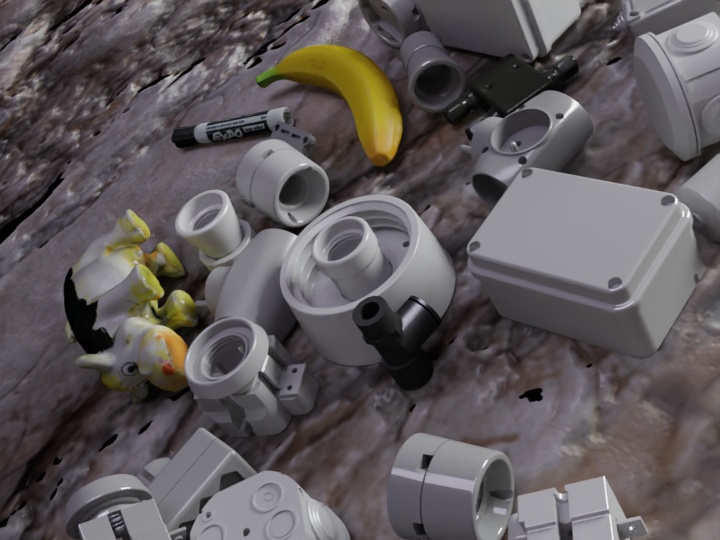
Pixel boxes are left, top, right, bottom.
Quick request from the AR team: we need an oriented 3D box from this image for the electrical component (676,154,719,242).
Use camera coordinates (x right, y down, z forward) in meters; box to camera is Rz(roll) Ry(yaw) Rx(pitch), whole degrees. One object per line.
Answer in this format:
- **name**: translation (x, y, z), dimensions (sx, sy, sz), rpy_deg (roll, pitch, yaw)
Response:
- **electrical component**: translation (0.215, -0.050, 0.607), dimensions (0.078, 0.040, 0.040), rpy_deg (-41, 41, -7)

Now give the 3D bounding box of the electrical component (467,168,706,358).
- **electrical component**: translation (0.127, -0.007, 0.612), dimensions (0.113, 0.057, 0.078), rpy_deg (17, 62, 43)

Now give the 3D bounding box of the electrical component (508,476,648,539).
- **electrical component**: translation (0.101, 0.134, 0.503), dimensions (0.066, 0.048, 0.055), rpy_deg (-18, 36, 20)

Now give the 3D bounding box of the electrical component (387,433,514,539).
- **electrical component**: translation (0.048, 0.114, 0.551), dimensions (0.047, 0.055, 0.055), rpy_deg (4, 54, 32)

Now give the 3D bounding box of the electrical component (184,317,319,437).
- **electrical component**: translation (-0.074, 0.067, 0.676), dimensions (0.078, 0.057, 0.058), rpy_deg (-8, 47, 28)

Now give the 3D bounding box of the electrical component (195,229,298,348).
- **electrical component**: translation (-0.080, 0.015, 0.741), dimensions (0.079, 0.043, 0.077), rpy_deg (-3, 49, 33)

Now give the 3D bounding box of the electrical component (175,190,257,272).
- **electrical component**: translation (-0.101, -0.024, 0.783), dimensions (0.045, 0.055, 0.045), rpy_deg (-19, 43, 18)

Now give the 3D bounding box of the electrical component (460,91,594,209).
- **electrical component**: translation (0.100, -0.080, 0.709), dimensions (0.079, 0.044, 0.077), rpy_deg (24, 66, 46)

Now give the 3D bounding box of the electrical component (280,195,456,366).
- **electrical component**: translation (0.000, 0.000, 0.688), dimensions (0.108, 0.060, 0.108), rpy_deg (-19, 43, 18)

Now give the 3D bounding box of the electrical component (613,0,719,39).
- **electrical component**: translation (0.217, -0.174, 0.714), dimensions (0.096, 0.061, 0.061), rpy_deg (-22, 41, 26)

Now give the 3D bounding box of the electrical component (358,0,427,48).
- **electrical component**: translation (0.034, -0.218, 0.881), dimensions (0.047, 0.055, 0.055), rpy_deg (-43, 41, -15)

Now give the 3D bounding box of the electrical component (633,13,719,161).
- **electrical component**: translation (0.200, -0.110, 0.646), dimensions (0.051, 0.080, 0.080), rpy_deg (-22, 42, 7)

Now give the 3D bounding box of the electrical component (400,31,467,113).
- **electrical component**: translation (0.053, -0.154, 0.816), dimensions (0.044, 0.044, 0.065), rpy_deg (-27, 36, 9)

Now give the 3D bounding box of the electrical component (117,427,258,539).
- **electrical component**: translation (-0.111, 0.136, 0.641), dimensions (0.076, 0.047, 0.083), rpy_deg (24, 67, 45)

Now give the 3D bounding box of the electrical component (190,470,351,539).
- **electrical component**: translation (-0.049, 0.153, 0.580), dimensions (0.080, 0.051, 0.080), rpy_deg (-19, 43, 18)

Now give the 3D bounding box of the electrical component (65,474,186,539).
- **electrical component**: translation (-0.127, 0.143, 0.570), dimensions (0.066, 0.048, 0.055), rpy_deg (-16, 55, -23)

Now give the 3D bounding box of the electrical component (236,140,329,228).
- **electrical component**: translation (-0.056, -0.062, 0.791), dimensions (0.055, 0.055, 0.047), rpy_deg (-45, 45, -12)

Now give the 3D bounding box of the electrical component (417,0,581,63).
- **electrical component**: translation (0.099, -0.207, 0.808), dimensions (0.057, 0.078, 0.113), rpy_deg (-47, 42, -17)
